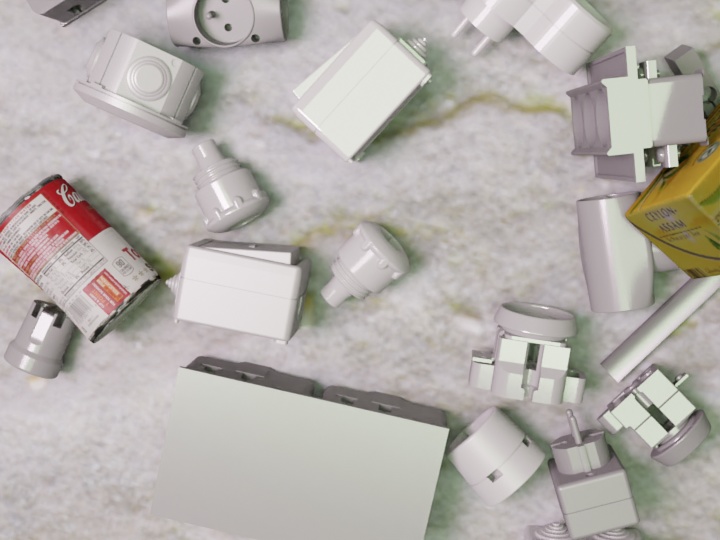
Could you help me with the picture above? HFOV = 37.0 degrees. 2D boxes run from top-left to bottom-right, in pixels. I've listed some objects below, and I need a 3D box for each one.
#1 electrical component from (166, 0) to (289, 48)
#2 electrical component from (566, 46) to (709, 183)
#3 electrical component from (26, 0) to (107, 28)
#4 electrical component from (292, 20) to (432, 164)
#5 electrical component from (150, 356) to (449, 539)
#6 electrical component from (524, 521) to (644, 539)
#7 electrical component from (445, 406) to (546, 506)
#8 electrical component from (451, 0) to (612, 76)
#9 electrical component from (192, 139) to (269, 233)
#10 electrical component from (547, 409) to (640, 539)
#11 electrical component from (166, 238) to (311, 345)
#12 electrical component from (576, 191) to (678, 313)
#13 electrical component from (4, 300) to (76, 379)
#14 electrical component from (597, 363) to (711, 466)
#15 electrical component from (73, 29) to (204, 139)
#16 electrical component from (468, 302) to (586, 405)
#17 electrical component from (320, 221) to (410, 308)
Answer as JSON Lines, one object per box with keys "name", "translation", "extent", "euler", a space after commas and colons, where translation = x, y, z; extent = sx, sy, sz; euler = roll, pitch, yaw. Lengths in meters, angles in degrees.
{"name": "electrical component", "translation": [-0.090, -0.192, 0.726], "extent": [0.077, 0.044, 0.079], "euler": [-2, 110, 4]}
{"name": "electrical component", "translation": [0.174, -0.098, 0.684], "extent": [0.063, 0.121, 0.078], "euler": [-6, 96, 2]}
{"name": "electrical component", "translation": [-0.159, -0.260, 0.720], "extent": [0.186, 0.060, 0.105], "euler": [-30, 94, 7]}
{"name": "electrical component", "translation": [0.004, -0.126, 0.723], "extent": [0.061, 0.061, 0.096], "euler": [43, 97, -1]}
{"name": "electrical component", "translation": [-0.040, 0.133, 0.755], "extent": [0.186, 0.060, 0.105], "euler": [13, 97, 2]}
{"name": "electrical component", "translation": [0.158, 0.229, 0.758], "extent": [0.100, 0.048, 0.099], "euler": [1, 96, 4]}
{"name": "electrical component", "translation": [0.093, 0.128, 0.750], "extent": [0.055, 0.055, 0.047], "euler": [-43, 88, 7]}
{"name": "electrical component", "translation": [0.092, -0.177, 0.716], "extent": [0.138, 0.052, 0.073], "euler": [41, 113, -1]}
{"name": "electrical component", "translation": [-0.095, -0.060, 0.747], "extent": [0.048, 0.048, 0.062], "euler": [-28, 87, 6]}
{"name": "electrical component", "translation": [0.154, 0.134, 0.739], "extent": [0.047, 0.065, 0.076], "euler": [-16, 95, 6]}
{"name": "electrical component", "translation": [-0.086, 0.008, 0.744], "extent": [0.096, 0.061, 0.061], "euler": [11, 97, 3]}
{"name": "electrical component", "translation": [0.192, -0.015, 0.731], "extent": [0.079, 0.043, 0.077], "euler": [-9, 96, 4]}
{"name": "electrical component", "translation": [-0.227, 0.049, 0.770], "extent": [0.040, 0.040, 0.046], "euler": [25, 92, 1]}
{"name": "electrical component", "translation": [0.208, 0.101, 0.743], "extent": [0.066, 0.048, 0.055], "euler": [-44, 84, 7]}
{"name": "electrical component", "translation": [-0.148, -0.124, 0.725], "extent": [0.080, 0.080, 0.051], "euler": [24, 92, 1]}
{"name": "electrical component", "translation": [0.117, 0.055, 0.738], "extent": [0.078, 0.058, 0.057], "euler": [8, 100, 3]}
{"name": "electrical component", "translation": [0.000, 0.000, 0.747], "extent": [0.062, 0.048, 0.048], "euler": [-43, 92, 14]}
